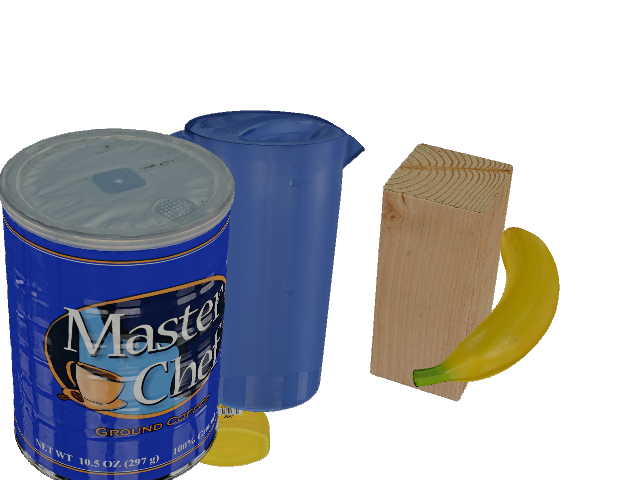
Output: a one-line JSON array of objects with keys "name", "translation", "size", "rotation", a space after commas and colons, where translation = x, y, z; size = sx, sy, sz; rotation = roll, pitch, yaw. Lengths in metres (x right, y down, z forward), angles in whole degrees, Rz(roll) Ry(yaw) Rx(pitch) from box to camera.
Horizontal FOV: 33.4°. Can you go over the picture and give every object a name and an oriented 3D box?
[{"name": "banana", "translation": [0.131, 0.042, 0.746], "size": [0.070, 0.037, 0.197], "rotation": [13, 34, 24]}, {"name": "mustard bottle", "translation": [-0.111, 0.193, 1.295], "size": [0.096, 0.058, 0.191], "rotation": [-2, 27, -3]}, {"name": "pitcher", "translation": [-0.059, 0.016, 0.897], "size": [0.149, 0.243, 0.144], "rotation": [11, 20, 25]}, {"name": "wood block", "translation": [0.106, 0.030, 0.962], "size": [0.091, 0.206, 0.090], "rotation": [16, 37, 20]}, {"name": "coffee can", "translation": [-0.096, 0.032, 0.505], "size": [0.102, 0.140, 0.103], "rotation": [5, 31, -3]}]
